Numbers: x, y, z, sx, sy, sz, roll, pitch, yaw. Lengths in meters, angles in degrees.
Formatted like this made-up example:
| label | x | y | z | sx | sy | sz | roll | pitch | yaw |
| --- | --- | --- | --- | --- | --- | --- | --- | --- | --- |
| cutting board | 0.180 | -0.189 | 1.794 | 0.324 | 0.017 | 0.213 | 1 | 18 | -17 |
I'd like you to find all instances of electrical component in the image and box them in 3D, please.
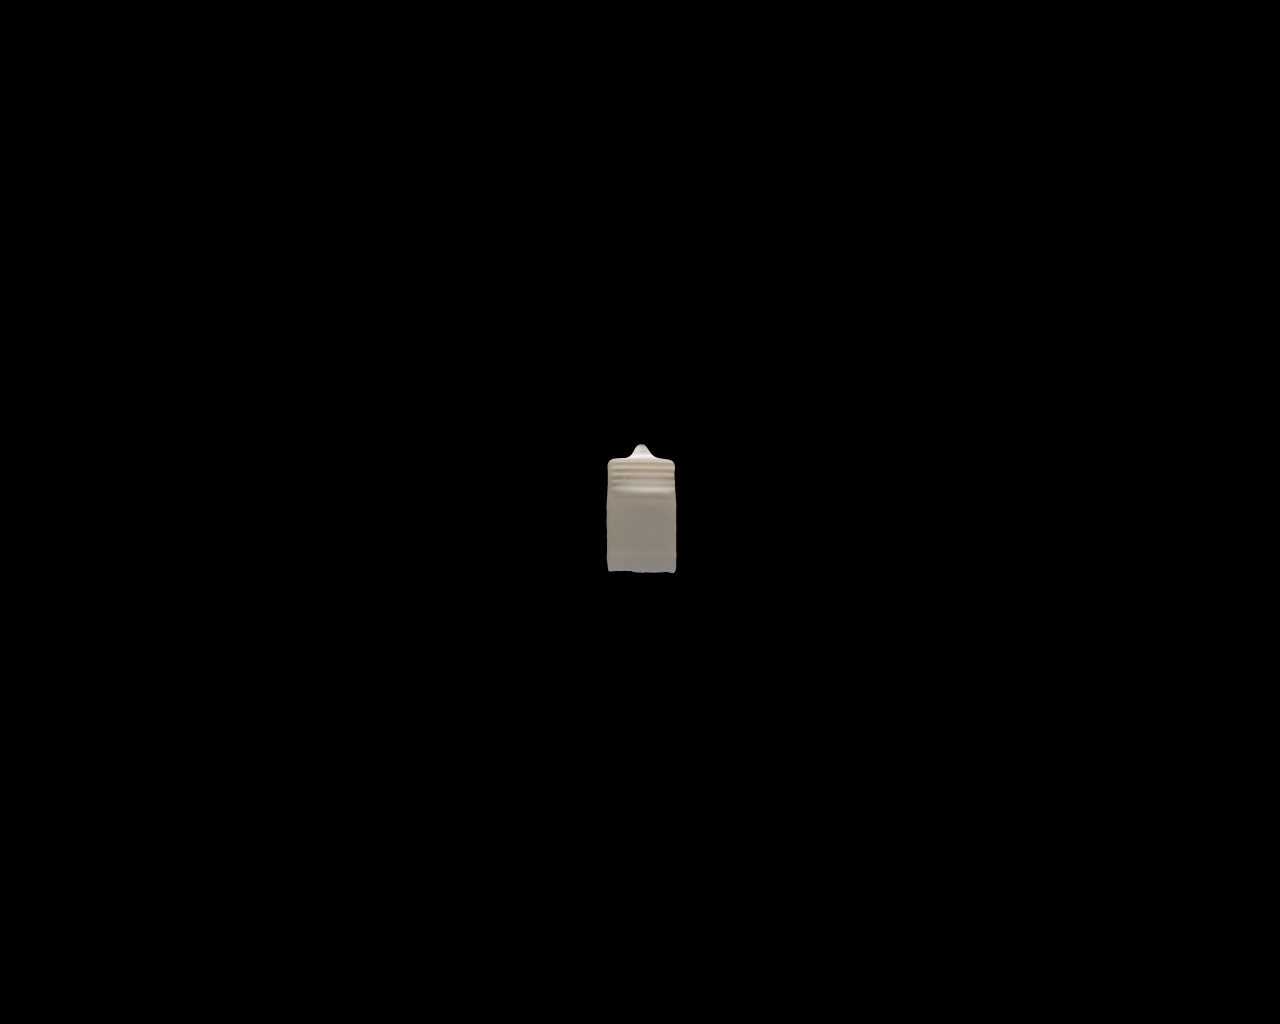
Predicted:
| label | x | y | z | sx | sy | sz | roll | pitch | yaw |
| --- | --- | --- | --- | --- | --- | --- | --- | --- | --- |
| electrical component | 0.001 | -0.003 | 0.650 | 0.043 | 0.081 | 0.043 | 0 | -2 | 0 |
